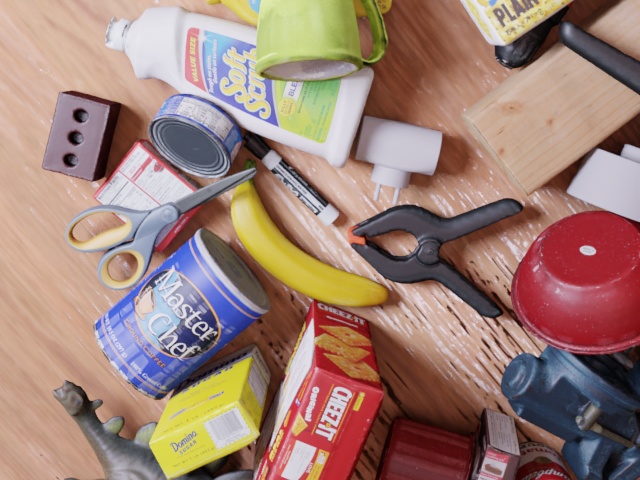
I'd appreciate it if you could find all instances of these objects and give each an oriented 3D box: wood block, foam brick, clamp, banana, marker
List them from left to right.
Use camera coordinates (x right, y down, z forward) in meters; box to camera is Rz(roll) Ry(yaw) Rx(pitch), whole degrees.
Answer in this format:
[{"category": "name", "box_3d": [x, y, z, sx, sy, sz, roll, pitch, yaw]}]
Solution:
[{"category": "foam brick", "box_3d": [-0.229, -0.100, 1.027, 0.053, 0.051, 0.078, 15, 101, -1]}, {"category": "marker", "box_3d": [-0.030, -0.061, 1.047, 0.121, 0.020, 0.020, 44, 99, -7]}, {"category": "banana", "box_3d": [-0.023, 0.011, 1.052, 0.197, 0.037, 0.070, 44, 100, -7]}, {"category": "clamp", "box_3d": [0.112, 0.018, 1.050, 0.171, 0.039, 0.120, 1, 95, 5]}, {"category": "wood block", "box_3d": [0.243, -0.143, 0.988, 0.206, 0.091, 0.090, -38, 98, 8]}, {"category": "clamp", "box_3d": [0.324, -0.135, 0.917, 0.164, 0.036, 0.210, -30, 92, 8]}]

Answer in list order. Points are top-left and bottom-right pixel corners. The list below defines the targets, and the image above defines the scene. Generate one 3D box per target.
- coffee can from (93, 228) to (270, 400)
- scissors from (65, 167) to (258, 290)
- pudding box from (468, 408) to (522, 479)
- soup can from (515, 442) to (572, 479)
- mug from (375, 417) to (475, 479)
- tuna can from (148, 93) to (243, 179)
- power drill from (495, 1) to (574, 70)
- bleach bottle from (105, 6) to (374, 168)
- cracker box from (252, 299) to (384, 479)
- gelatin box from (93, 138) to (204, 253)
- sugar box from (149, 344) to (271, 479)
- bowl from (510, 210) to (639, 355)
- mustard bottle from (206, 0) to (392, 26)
[{"category": "coffee can", "box_3d": [-0.133, 0.072, 1.034, 0.140, 0.103, 0.103, -40, 98, 8]}, {"category": "scissors", "box_3d": [-0.146, -0.007, 1.030, 0.202, 0.016, 0.096, -10, 109, 9]}, {"category": "pudding box", "box_3d": [0.166, 0.228, 1.052, 0.039, 0.113, 0.090, 15, 101, 2]}, {"category": "soup can", "box_3d": [0.219, 0.250, 1.061, 0.068, 0.102, 0.068, 0, 101, 1]}, {"category": "mug", "box_3d": [0.101, 0.234, 1.075, 0.081, 0.093, 0.117, 16, 137, 3]}, {"category": "tuna can", "box_3d": [-0.117, -0.098, 1.009, 0.086, 0.086, 0.033, 29, 61, -4]}, {"category": "power drill", "box_3d": [0.159, -0.275, 0.982, 0.187, 0.057, 0.184, 29, 97, -7]}, {"category": "bleach bottle", "box_3d": [-0.081, -0.152, 1.010, 0.251, 0.068, 0.102, 17, 100, 0]}, {"category": "cracker box", "box_3d": [-0.005, 0.165, 0.993, 0.072, 0.213, 0.164, 21, 101, -5]}, {"category": "gelatin box", "box_3d": [-0.165, -0.044, 1.049, 0.089, 0.030, 0.073, 40, 101, -7]}, {"category": "sugar box", "box_3d": [-0.100, 0.157, 1.012, 0.093, 0.176, 0.048, -25, 102, 5]}, {"category": "bowl", "box_3d": [0.252, 0.025, 0.985, 0.162, 0.162, 0.055, -20, 135, 5]}, {"category": "mustard bottle", "box_3d": [-0.033, -0.247, 0.990, 0.191, 0.058, 0.096, -6, 102, 2]}]
